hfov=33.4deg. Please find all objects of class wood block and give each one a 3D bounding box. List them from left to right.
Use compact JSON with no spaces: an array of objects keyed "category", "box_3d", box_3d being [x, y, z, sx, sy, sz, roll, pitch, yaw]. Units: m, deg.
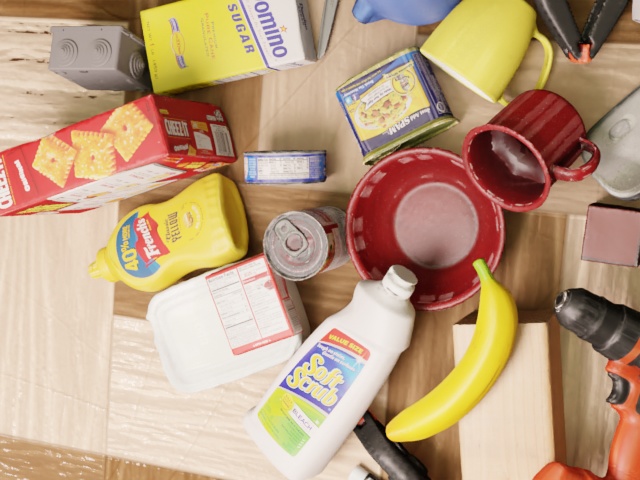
[{"category":"wood block","box_3d":[0.187,0.176,1.032,0.090,0.090,0.206,-3,93,20]}]

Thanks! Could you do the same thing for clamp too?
[{"category":"clamp","box_3d":[0.096,0.244,1.079,0.039,0.120,0.172,-38,55,-2]},{"category":"clamp","box_3d":[0.233,-0.271,0.983,0.164,0.036,0.210,4,102,-7]}]

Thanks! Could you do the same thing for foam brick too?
[{"category":"foam brick","box_3d":[0.275,-0.006,0.992,0.053,0.078,0.051,8,96,18]}]

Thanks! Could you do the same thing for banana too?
[{"category":"banana","box_3d":[0.131,0.117,0.982,0.070,0.037,0.198,37,107,35]}]

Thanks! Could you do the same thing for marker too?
[{"category":"marker","box_3d":[0.084,0.277,1.117,0.121,0.020,0.020,32,105,15]}]

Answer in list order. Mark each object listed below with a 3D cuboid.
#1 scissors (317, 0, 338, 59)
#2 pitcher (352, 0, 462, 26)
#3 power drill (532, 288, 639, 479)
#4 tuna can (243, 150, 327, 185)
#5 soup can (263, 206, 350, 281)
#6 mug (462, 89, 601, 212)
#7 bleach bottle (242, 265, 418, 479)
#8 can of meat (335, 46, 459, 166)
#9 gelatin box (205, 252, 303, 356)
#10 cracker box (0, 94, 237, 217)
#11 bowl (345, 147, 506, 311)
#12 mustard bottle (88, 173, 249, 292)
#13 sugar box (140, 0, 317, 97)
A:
[{"category":"scissors","box_3d":[0.038,-0.289,1.086,0.096,0.016,0.202,-1,95,20]},{"category":"pitcher","box_3d":[0.082,-0.273,0.949,0.145,0.242,0.149,1,98,10]},{"category":"power drill","box_3d":[0.262,0.155,0.963,0.184,0.057,0.187,28,83,-11]},{"category":"tuna can","box_3d":[-0.035,-0.075,1.095,0.086,0.086,0.034,1,96,20]},{"category":"soup can","box_3d":[-0.007,0.001,1.082,0.069,0.102,0.068,2,96,20]},{"category":"mug","box_3d":[0.200,-0.083,0.977,0.117,0.081,0.093,18,137,38]},{"category":"bleach bottle","box_3d":[0.018,0.123,1.069,0.103,0.067,0.251,46,121,28]},{"category":"can of meat","box_3d":[0.074,-0.133,1.065,0.102,0.057,0.084,-26,84,20]},{"category":"gelatin box","box_3d":[-0.067,0.064,1.082,0.073,0.030,0.089,-21,87,21]},{"category":"cracker box","box_3d":[-0.219,-0.086,1.120,0.214,0.164,0.072,-16,87,20]},{"category":"bowl","box_3d":[0.109,-0.012,1.063,0.162,0.055,0.162,2,95,20]},{"category":"mustard bottle","box_3d":[-0.173,0.004,1.164,0.192,0.058,0.096,-22,67,22]},{"category":"sugar box","box_3d":[-0.098,-0.215,1.127,0.176,0.048,0.093,-10,91,22]}]
